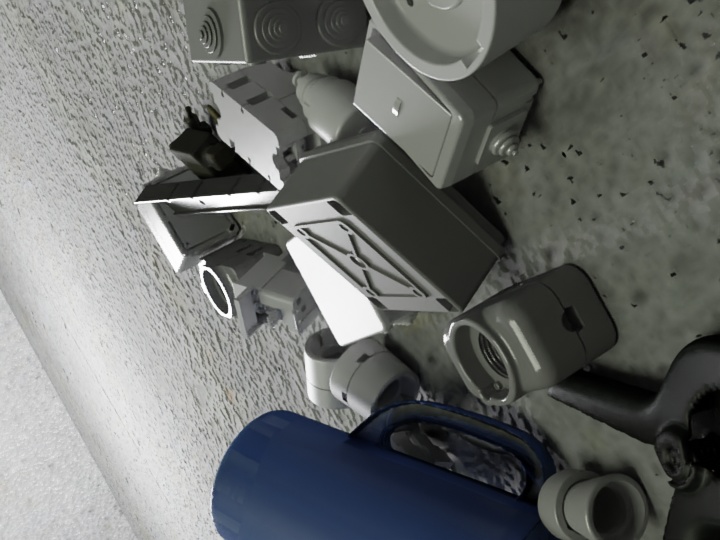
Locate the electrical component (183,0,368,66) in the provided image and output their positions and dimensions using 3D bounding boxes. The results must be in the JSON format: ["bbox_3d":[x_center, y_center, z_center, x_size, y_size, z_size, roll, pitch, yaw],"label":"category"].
[{"bbox_3d":[-0.052,-0.153,0.649,0.100,0.100,0.048,18,118,57],"label":"electrical component"}]

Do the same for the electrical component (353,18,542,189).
[{"bbox_3d":[0.045,-0.090,0.567,0.096,0.061,0.061,52,154,22],"label":"electrical component"}]

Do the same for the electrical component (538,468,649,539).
[{"bbox_3d":[0.139,0.144,0.649,0.045,0.045,0.055,64,156,-5],"label":"electrical component"}]

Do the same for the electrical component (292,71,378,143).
[{"bbox_3d":[-0.017,-0.106,0.699,0.078,0.040,0.040,44,150,34],"label":"electrical component"}]

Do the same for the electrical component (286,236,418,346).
[{"bbox_3d":[0.000,0.000,0.766,0.099,0.048,0.100,62,156,0],"label":"electrical component"}]

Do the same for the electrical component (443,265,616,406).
[{"bbox_3d":[0.091,0.040,0.616,0.053,0.059,0.095,61,156,1],"label":"electrical component"}]

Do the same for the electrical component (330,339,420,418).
[{"bbox_3d":[0.013,0.088,0.829,0.047,0.055,0.055,34,144,39],"label":"electrical component"}]

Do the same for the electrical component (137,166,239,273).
[{"bbox_3d":[-0.168,-0.054,1.024,0.096,0.062,0.061,58,156,8],"label":"electrical component"}]

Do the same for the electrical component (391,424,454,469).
[{"bbox_3d":[0.035,0.146,0.847,0.055,0.066,0.048,50,120,42],"label":"electrical component"}]

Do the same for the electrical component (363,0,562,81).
[{"bbox_3d":[0.049,-0.149,0.498,0.108,0.060,0.108,44,151,33],"label":"electrical component"}]

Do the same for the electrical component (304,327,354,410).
[{"bbox_3d":[-0.018,0.079,0.881,0.055,0.055,0.047,34,140,46],"label":"electrical component"}]

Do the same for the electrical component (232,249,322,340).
[{"bbox_3d":[-0.065,0.021,0.894,0.064,0.081,0.042,17,134,28],"label":"electrical component"}]

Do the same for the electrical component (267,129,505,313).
[{"bbox_3d":[0.014,-0.027,0.655,0.109,0.056,0.109,41,162,-20],"label":"electrical component"}]

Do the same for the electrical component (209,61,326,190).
[{"bbox_3d":[-0.057,-0.105,0.759,0.089,0.056,0.050,41,149,38],"label":"electrical component"}]

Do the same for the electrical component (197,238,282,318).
[{"bbox_3d":[-0.107,0.008,0.977,0.089,0.056,0.050,12,126,60],"label":"electrical component"}]
